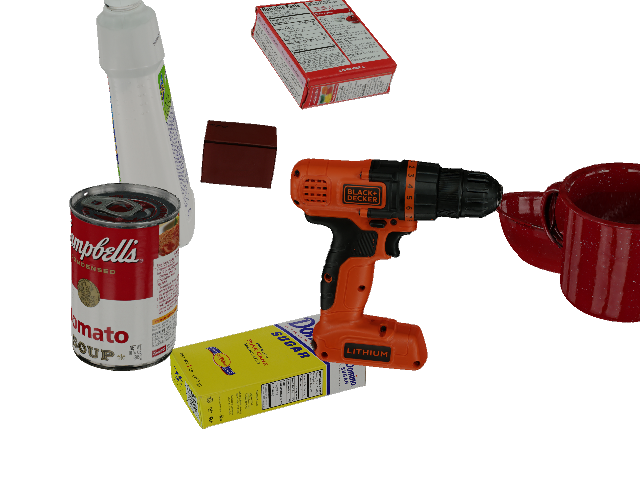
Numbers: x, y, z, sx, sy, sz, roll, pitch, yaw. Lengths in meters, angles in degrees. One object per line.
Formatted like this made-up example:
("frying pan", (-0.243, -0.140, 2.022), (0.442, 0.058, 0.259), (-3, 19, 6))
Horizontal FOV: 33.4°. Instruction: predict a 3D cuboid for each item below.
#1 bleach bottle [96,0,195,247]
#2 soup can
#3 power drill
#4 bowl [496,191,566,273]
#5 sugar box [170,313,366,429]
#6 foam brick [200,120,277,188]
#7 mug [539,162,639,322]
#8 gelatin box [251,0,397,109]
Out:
("bleach bottle", (-0.159, -0.116, 0.952), (0.068, 0.251, 0.102), (-6, 37, -4))
("soup can", (-0.124, 0.022, 0.677), (0.068, 0.102, 0.068), (4, 23, -2))
("power drill", (0.063, 0.019, 0.950), (0.184, 0.188, 0.057), (5, 17, 10))
("bowl", (0.256, -0.004, 1.112), (0.162, 0.055, 0.162), (5, 18, -2))
("sugar box", (-0.052, 0.126, 1.063), (0.176, 0.048, 0.093), (-15, 31, -21))
("foam brick", (-0.087, -0.093, 1.147), (0.078, 0.051, 0.053), (5, 31, -4))
("mug", (0.201, -0.002, 0.744), (0.093, 0.081, 0.117), (-27, 38, -35))
("gelatin box", (0.001, -0.137, 0.769), (0.073, 0.089, 0.030), (-14, -39, -26))
